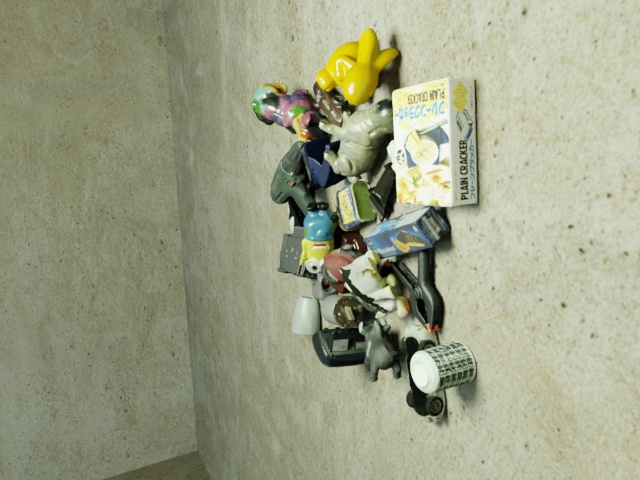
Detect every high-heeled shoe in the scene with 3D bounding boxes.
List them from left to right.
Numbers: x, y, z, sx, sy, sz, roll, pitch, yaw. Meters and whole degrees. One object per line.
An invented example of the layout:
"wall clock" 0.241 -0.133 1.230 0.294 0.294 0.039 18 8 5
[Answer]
"high-heeled shoe" -0.042 -0.104 1.475 0.145 0.086 0.248 62 153 31

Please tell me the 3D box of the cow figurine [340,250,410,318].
"cow figurine" 0.117 0.110 1.142 0.098 0.068 0.167 -31 104 26

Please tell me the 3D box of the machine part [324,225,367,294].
"machine part" 0.056 0.048 1.350 0.180 0.056 0.179 25 119 58

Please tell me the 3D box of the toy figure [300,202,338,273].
"toy figure" 0.001 -0.004 1.290 0.082 0.089 0.180 5 110 22

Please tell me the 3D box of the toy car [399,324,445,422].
"toy car" 0.213 0.274 1.105 0.074 0.056 0.201 -2 97 57

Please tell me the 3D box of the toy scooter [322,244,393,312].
"toy scooter" 0.098 0.070 1.213 0.184 0.075 0.135 39 127 4

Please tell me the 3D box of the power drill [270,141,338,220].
"power drill" -0.035 -0.119 1.358 0.207 0.086 0.232 45 147 -3

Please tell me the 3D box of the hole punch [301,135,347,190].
"hole punch" 0.030 -0.185 1.262 0.092 0.142 0.115 -1 111 38

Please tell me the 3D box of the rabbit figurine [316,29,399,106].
"rabbit figurine" 0.085 -0.338 1.098 0.162 0.122 0.173 -44 25 26

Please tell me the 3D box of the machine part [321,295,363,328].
"machine part" 0.051 0.173 1.324 0.243 0.079 0.079 147 113 -80

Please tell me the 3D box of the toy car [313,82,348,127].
"toy car" 0.019 -0.328 1.285 0.202 0.053 0.089 -108 27 -48

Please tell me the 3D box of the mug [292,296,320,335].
"mug" -0.041 0.216 1.578 0.110 0.081 0.107 -161 77 -67

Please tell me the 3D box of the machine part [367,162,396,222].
"machine part" 0.139 -0.109 1.157 0.138 0.039 0.084 111 146 -47

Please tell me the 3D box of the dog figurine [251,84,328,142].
"dog figurine" -0.075 -0.316 1.379 0.219 0.191 0.108 -109 31 -55

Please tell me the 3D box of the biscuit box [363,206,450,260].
"biscuit box" 0.168 -0.011 1.081 0.062 0.059 0.203 51 156 -8

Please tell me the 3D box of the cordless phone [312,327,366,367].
"cordless phone" 0.032 0.253 1.353 0.184 0.146 0.088 6 95 61

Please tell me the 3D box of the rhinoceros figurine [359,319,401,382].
"rhinoceros figurine" 0.127 0.236 1.187 0.190 0.073 0.112 -108 10 -78

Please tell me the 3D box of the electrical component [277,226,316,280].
"electrical component" -0.053 0.032 1.448 0.115 0.058 0.134 8 86 47

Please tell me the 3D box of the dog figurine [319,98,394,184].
"dog figurine" 0.109 -0.204 1.130 0.191 0.121 0.172 7 129 48
